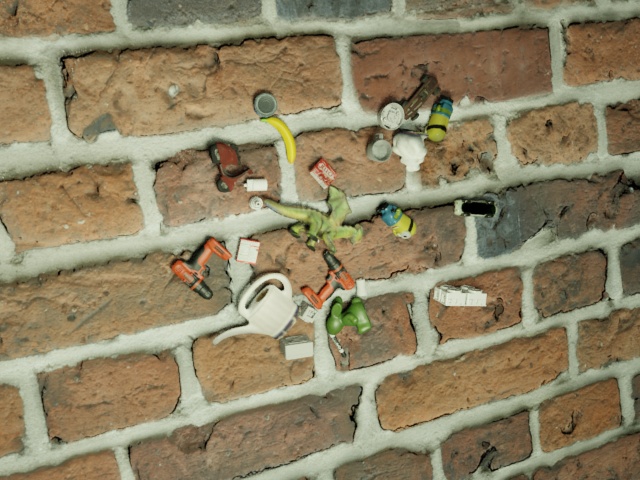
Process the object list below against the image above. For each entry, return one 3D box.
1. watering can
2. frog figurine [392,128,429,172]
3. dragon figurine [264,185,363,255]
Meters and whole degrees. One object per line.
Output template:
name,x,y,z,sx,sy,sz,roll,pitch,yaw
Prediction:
watering can,-0.215,0.287,1.892,0.222,0.104,0.349,41,83,-18
frog figurine,0.343,-0.343,1.987,0.138,0.124,0.157,12,105,15
dragon figurine,0.006,-0.097,1.936,0.406,0.121,0.246,42,67,-19
